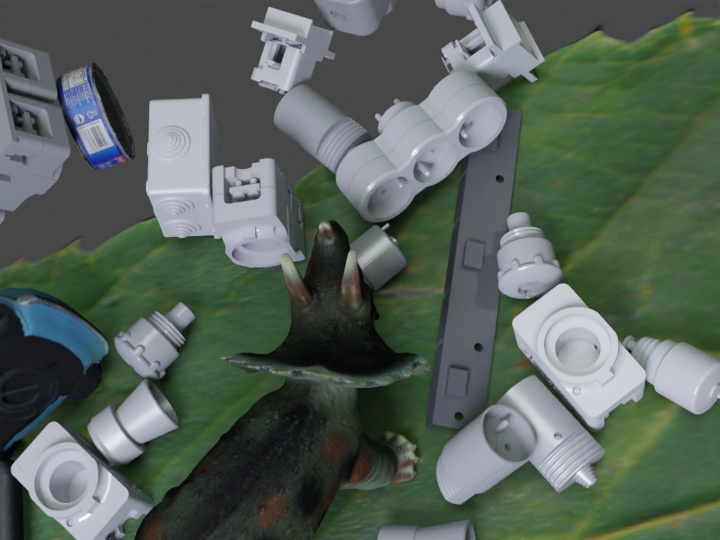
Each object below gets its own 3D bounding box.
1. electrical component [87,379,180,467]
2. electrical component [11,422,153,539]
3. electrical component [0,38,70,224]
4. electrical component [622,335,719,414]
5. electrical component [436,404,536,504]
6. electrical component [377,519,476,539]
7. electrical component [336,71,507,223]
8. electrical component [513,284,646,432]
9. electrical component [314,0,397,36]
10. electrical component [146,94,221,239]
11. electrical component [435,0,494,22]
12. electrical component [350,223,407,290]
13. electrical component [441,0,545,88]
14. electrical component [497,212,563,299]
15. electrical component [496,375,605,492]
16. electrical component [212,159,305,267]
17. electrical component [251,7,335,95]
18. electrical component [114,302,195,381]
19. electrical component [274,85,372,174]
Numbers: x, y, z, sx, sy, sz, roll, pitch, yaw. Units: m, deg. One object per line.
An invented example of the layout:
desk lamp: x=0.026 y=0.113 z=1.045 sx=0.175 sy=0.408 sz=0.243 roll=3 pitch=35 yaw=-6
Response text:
electrical component: x=-0.172 y=0.116 z=0.815 sx=0.055 sy=0.045 sz=0.045 roll=-36 pitch=65 yaw=-2
electrical component: x=-0.208 y=0.161 z=0.800 sx=0.089 sy=0.055 sz=0.050 roll=37 pitch=81 yaw=23
electrical component: x=-0.316 y=-0.091 z=0.883 sx=0.186 sy=0.060 sz=0.105 roll=-35 pitch=62 yaw=32
electrical component: x=0.217 y=0.068 z=0.748 sx=0.078 sy=0.040 sz=0.040 roll=32 pitch=78 yaw=40
electrical component: x=0.080 y=0.130 z=0.740 sx=0.043 sy=0.081 sz=0.043 roll=17 pitch=50 yaw=-21
electrical component: x=0.044 y=0.193 z=0.738 sx=0.065 sy=0.044 sz=0.044 roll=-3 pitch=68 yaw=17
electrical component: x=0.039 y=-0.105 z=0.833 sx=0.138 sy=0.052 sz=0.073 roll=-38 pitch=55 yaw=1
electrical component: x=0.154 y=0.061 z=0.756 sx=0.050 sy=0.055 sz=0.089 roll=-37 pitch=66 yaw=-3
electrical component: x=0.001 y=-0.250 z=0.913 sx=0.054 sy=0.059 sz=0.095 roll=17 pitch=74 yaw=19
electrical component: x=-0.139 y=-0.080 z=0.858 sx=0.048 sy=0.099 sz=0.099 roll=-3 pitch=68 yaw=-2
electrical component: x=0.079 y=-0.234 z=0.898 sx=0.062 sy=0.048 sz=0.048 roll=14 pitch=72 yaw=25
electrical component: x=0.000 y=0.000 z=0.824 sx=0.078 sy=0.040 sz=0.040 roll=-39 pitch=66 yaw=-4
electrical component: x=0.103 y=-0.172 z=0.854 sx=0.064 sy=0.081 sz=0.042 roll=-32 pitch=63 yaw=24
electrical component: x=0.123 y=-0.013 z=0.800 sx=0.048 sy=0.048 sz=0.062 roll=-11 pitch=60 yaw=9
electrical component: x=0.133 y=0.117 z=0.745 sx=0.043 sy=0.043 sz=0.081 roll=-40 pitch=66 yaw=-4
electrical component: x=-0.077 y=-0.038 z=0.830 sx=0.050 sy=0.089 sz=0.055 roll=-8 pitch=67 yaw=10
electrical component: x=-0.058 y=-0.178 z=0.894 sx=0.042 sy=0.081 sz=0.063 roll=22 pitch=98 yaw=20
electrical component: x=-0.156 y=0.052 z=0.839 sx=0.048 sy=0.048 sz=0.062 roll=38 pitch=74 yaw=23
electrical component: x=-0.027 y=-0.111 z=0.873 sx=0.081 sy=0.043 sz=0.043 roll=40 pitch=82 yaw=23
